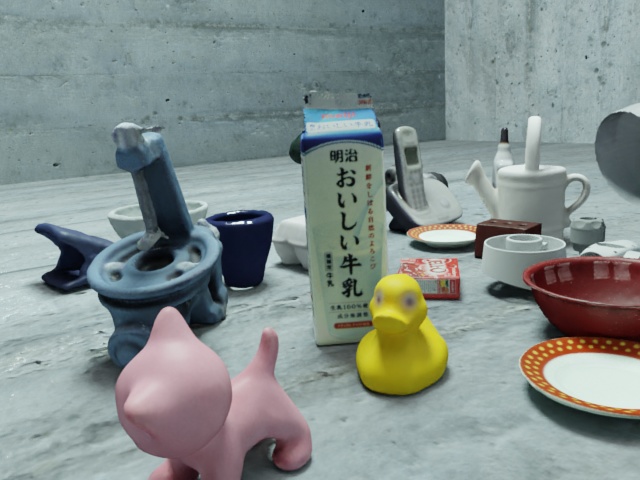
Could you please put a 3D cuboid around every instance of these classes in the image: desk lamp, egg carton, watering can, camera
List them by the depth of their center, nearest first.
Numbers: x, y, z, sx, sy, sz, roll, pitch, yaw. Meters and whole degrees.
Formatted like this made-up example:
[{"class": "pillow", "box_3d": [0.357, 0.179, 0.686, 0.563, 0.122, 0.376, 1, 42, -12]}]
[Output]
[{"class": "desk lamp", "box_3d": [0.454, -0.070, 0.713, 0.203, 0.214, 0.117, -7, 13, -15]}, {"class": "egg carton", "box_3d": [0.008, 0.003, 0.826, 0.107, 0.069, 0.149, -15, 17, -42]}, {"class": "watering can", "box_3d": [0.315, -0.090, 0.878, 0.173, 0.194, 0.101, -3, 13, 0]}, {"class": "camera", "box_3d": [0.213, -0.115, 1.220, 0.137, 0.101, 0.142, -10, 14, -26]}]

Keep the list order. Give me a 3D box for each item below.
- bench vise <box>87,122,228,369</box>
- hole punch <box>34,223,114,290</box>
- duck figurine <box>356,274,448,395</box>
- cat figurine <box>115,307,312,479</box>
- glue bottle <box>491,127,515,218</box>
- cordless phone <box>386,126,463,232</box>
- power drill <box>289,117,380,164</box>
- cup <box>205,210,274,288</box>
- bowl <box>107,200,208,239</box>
[{"class": "bench vise", "box_3d": [-0.161, -0.006, 0.567, 0.121, 0.220, 0.207, -5, 13, -7]}, {"class": "hole punch", "box_3d": [-0.340, 0.014, 0.814, 0.101, 0.091, 0.108, -15, 18, -42]}, {"class": "duck figurine", "box_3d": [0.068, 0.069, 0.483, 0.077, 0.086, 0.105, 2, 14, 23]}, {"class": "cat figurine", "box_3d": [-0.066, 0.094, 0.338, 0.067, 0.118, 0.128, 7, 17, 39]}, {"class": "glue bottle", "box_3d": [0.327, -0.113, 1.019, 0.037, 0.173, 0.078, -1, 13, 9]}, {"class": "cordless phone", "box_3d": [0.185, -0.112, 1.025, 0.148, 0.185, 0.093, -15, 18, -42]}, {"class": "power drill", "box_3d": [0.030, -0.120, 1.047, 0.076, 0.208, 0.228, -14, 16, -37]}, {"class": "cup", "box_3d": [-0.098, 0.011, 0.761, 0.091, 0.095, 0.118, 2, 14, 23]}, {"class": "bowl", "box_3d": [-0.272, -0.020, 0.983, 0.167, 0.075, 0.167, -3, 13, 1]}]
